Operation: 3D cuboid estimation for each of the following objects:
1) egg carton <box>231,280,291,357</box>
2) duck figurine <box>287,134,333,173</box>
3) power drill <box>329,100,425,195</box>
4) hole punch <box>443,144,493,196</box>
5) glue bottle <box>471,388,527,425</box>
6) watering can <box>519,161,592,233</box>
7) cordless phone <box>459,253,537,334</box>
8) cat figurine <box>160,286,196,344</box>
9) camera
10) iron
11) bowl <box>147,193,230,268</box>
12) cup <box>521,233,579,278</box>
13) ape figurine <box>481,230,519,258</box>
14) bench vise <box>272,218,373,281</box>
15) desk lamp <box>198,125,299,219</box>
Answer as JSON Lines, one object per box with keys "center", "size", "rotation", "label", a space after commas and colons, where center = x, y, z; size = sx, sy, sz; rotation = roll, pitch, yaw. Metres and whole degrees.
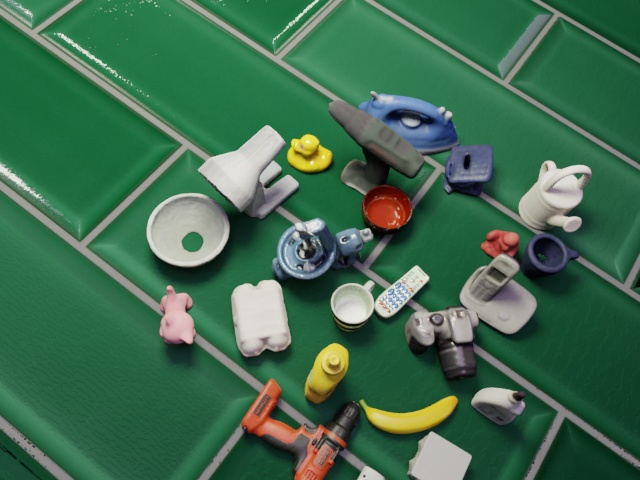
{"center": [-0.120, 0.155, 1.143], "size": [0.107, 0.069, 0.150], "rotation": [-9, 67, -11], "label": "egg carton"}
{"center": [-0.021, -0.205, 1.307], "size": [0.104, 0.086, 0.077], "rotation": [9, 65, -2], "label": "duck figurine"}
{"center": [0.108, -0.186, 1.247], "size": [0.229, 0.208, 0.076], "rotation": [29, 66, 7], "label": "power drill"}
{"center": [0.344, -0.168, 1.331], "size": [0.101, 0.091, 0.109], "rotation": [11, 65, -2], "label": "hole punch"}
{"center": [0.347, 0.305, 1.074], "size": [0.078, 0.173, 0.037], "rotation": [35, 67, 10], "label": "glue bottle"}
{"center": [0.530, -0.100, 1.266], "size": [0.101, 0.194, 0.172], "rotation": [-24, 71, -16], "label": "watering can"}
{"center": [0.378, 0.104, 1.162], "size": [0.147, 0.185, 0.094], "rotation": [33, 66, 9], "label": "cordless phone"}
{"center": [-0.277, 0.150, 1.100], "size": [0.067, 0.118, 0.127], "rotation": [-11, 68, -11], "label": "cat figurine"}
{"center": [0.257, 0.208, 1.147], "size": [0.143, 0.101, 0.137], "rotation": [-4, 66, -8], "label": "camera"}
{"center": [0.219, -0.284, 1.341], "size": [0.258, 0.141, 0.118], "rotation": [8, 65, -3], "label": "iron"}
{"center": [-0.271, -0.009, 1.196], "size": [0.167, 0.075, 0.167], "rotation": [3, 66, -6], "label": "bowl"}
{"center": [0.493, 0.044, 1.252], "size": [0.118, 0.095, 0.091], "rotation": [1, 66, -6], "label": "cup"}
{"center": [0.407, 0.009, 1.259], "size": [0.076, 0.092, 0.078], "rotation": [0, 66, -7], "label": "ape figurine"}
{"center": [0.004, -0.005, 1.147], "size": [0.208, 0.220, 0.121], "rotation": [-32, 73, -19], "label": "bench vise"}
{"center": [-0.143, -0.134, 1.190], "size": [0.118, 0.213, 0.203], "rotation": [42, 68, 12], "label": "desk lamp"}
